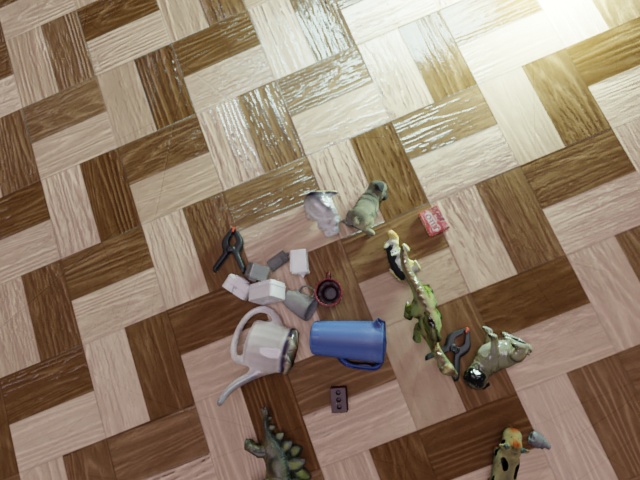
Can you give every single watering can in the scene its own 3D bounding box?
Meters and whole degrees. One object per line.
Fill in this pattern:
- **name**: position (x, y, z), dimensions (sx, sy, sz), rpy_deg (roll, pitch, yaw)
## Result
- **watering can**: position (-0.194, 0.387, 1.686), dimensions (0.224, 0.102, 0.354), rpy_deg (10, 63, 11)

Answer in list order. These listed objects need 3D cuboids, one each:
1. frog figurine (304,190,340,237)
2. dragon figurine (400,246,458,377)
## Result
- **frog figurine**: position (0.005, -0.089, 1.774), dimensions (0.137, 0.123, 0.160), rpy_deg (-3, 87, 41)
- **dragon figurine**: position (0.328, 0.228, 1.573), dimensions (0.122, 0.244, 0.408), rpy_deg (-22, 96, 1)
